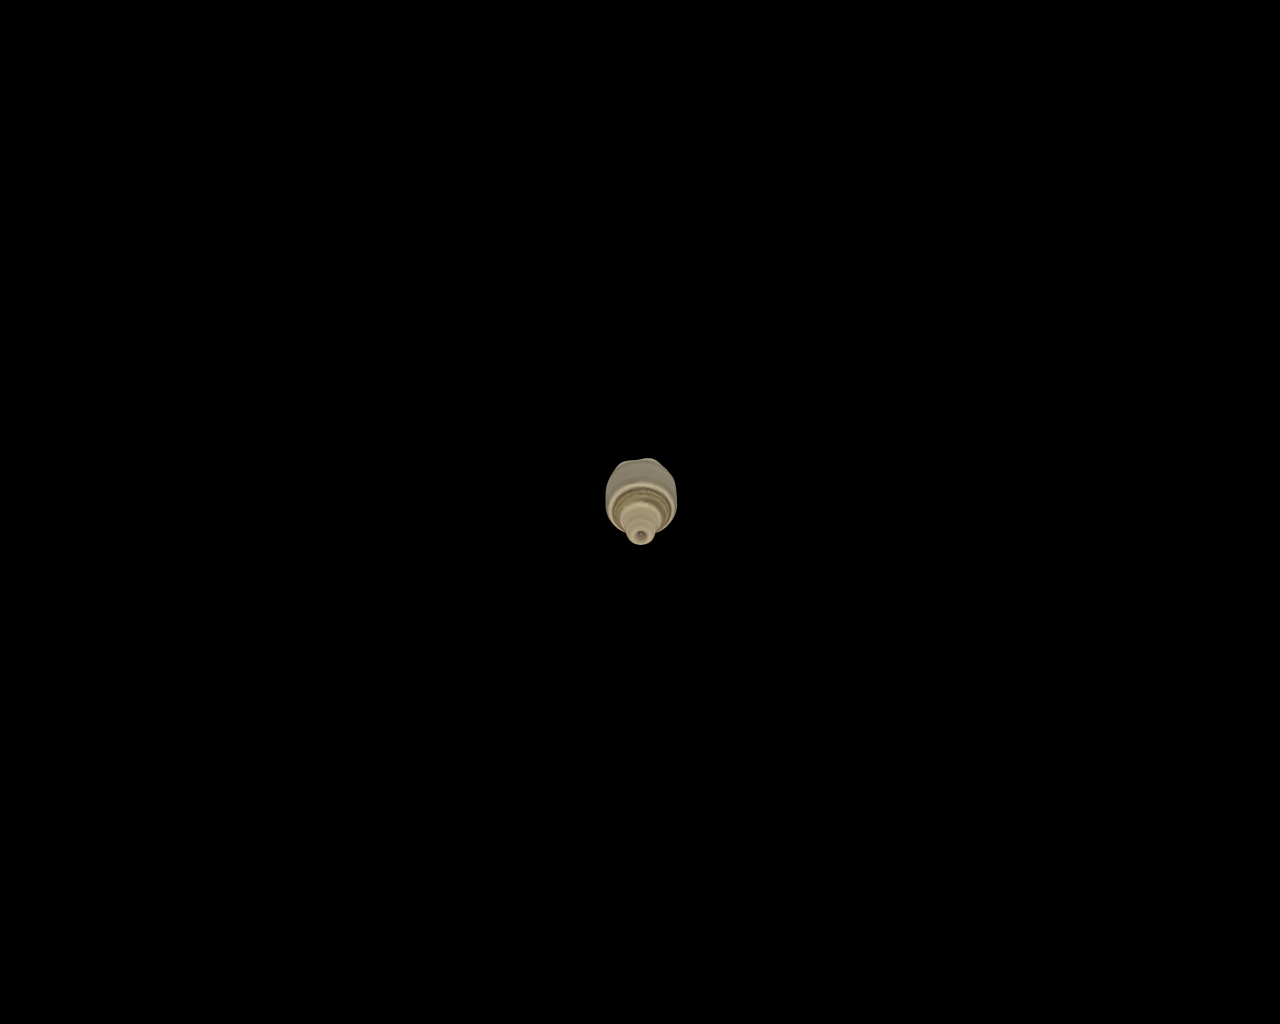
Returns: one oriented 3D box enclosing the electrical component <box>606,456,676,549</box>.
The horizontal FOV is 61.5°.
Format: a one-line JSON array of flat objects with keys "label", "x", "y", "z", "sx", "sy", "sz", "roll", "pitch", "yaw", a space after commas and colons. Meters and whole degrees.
[{"label": "electrical component", "x": 0.001, "y": -0.003, "z": 0.650, "sx": 0.043, "sy": 0.043, "sz": 0.062, "roll": 0, "pitch": 34, "yaw": 0}]
